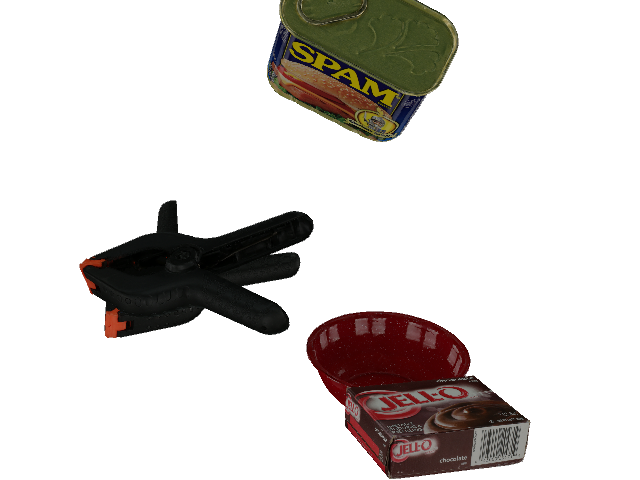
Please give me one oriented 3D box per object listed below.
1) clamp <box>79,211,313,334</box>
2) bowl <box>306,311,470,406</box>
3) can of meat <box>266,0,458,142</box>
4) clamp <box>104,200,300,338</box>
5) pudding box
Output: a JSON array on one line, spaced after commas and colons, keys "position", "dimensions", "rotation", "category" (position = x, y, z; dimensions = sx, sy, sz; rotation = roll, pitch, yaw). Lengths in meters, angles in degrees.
[{"position": [-0.087, 0.017, 0.778], "dimensions": [0.172, 0.039, 0.120], "rotation": [6, 34, 18], "category": "clamp"}, {"position": [0.065, 0.132, 1.060], "dimensions": [0.162, 0.055, 0.162], "rotation": [3, 25, -1], "category": "bowl"}, {"position": [0.020, -0.110, 0.641], "dimensions": [0.102, 0.057, 0.084], "rotation": [27, -20, -2], "category": "can of meat"}, {"position": [-0.142, 0.028, 1.022], "dimensions": [0.165, 0.036, 0.209], "rotation": [27, 36, 27], "category": "clamp"}, {"position": [0.085, 0.137, 0.797], "dimensions": [0.113, 0.039, 0.090], "rotation": [-1, 16, -20], "category": "pudding box"}]
